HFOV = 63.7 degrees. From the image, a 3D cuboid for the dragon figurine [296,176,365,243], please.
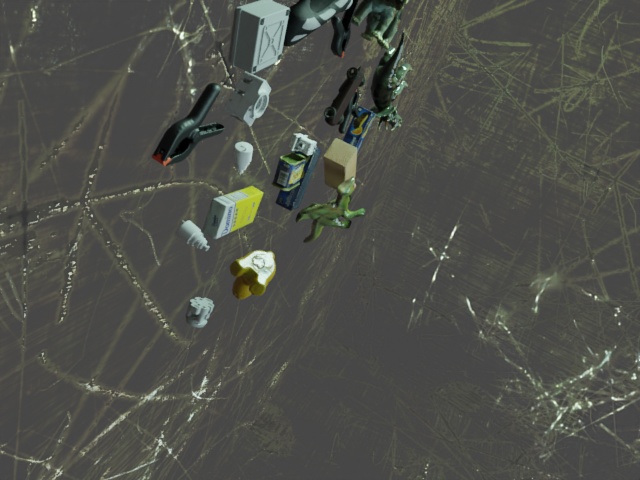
[{"bbox_3d":[0.006,-0.096,1.906,0.404,0.124,0.242,-40,-30,31],"label":"dragon figurine"}]
